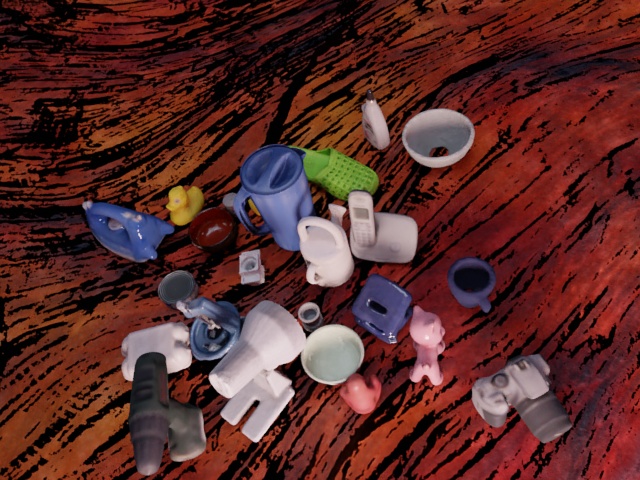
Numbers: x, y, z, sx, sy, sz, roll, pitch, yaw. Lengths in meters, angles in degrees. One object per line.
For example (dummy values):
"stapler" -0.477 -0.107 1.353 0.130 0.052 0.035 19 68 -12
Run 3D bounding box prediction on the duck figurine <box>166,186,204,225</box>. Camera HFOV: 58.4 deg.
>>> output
"duck figurine" -0.336 -0.099 1.405 0.077 0.086 0.105 25 65 26

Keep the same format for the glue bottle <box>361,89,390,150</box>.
"glue bottle" 0.128 -0.298 1.382 0.037 0.173 0.078 -37 57 -12

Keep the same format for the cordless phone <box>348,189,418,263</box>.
"cordless phone" 0.129 -0.034 1.199 0.147 0.185 0.094 3 58 15

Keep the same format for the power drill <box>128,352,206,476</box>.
"power drill" -0.279 0.327 1.035 0.075 0.209 0.229 -19 55 0

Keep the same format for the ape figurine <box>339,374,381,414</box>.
"ape figurine" 0.073 0.277 1.062 0.077 0.092 0.076 -5 56 10

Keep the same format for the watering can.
"watering can" 0.009 0.004 1.195 0.100 0.194 0.173 -6 56 9

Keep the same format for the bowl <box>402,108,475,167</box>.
"bowl" 0.281 -0.230 1.363 0.167 0.075 0.167 -6 56 9

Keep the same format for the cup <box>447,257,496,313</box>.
"cup" 0.302 0.103 1.125 0.091 0.095 0.117 -21 55 -2

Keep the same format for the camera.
"camera" 0.356 0.281 0.991 0.143 0.101 0.136 -26 55 -5

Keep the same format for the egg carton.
"egg carton" -0.341 0.235 1.195 0.150 0.069 0.107 -16 55 2

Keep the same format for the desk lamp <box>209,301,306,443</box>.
"desk lamp" -0.113 0.239 1.054 0.117 0.214 0.203 27 66 27

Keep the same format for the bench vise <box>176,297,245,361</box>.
"bench vise" -0.179 0.152 1.122 0.207 0.220 0.121 -27 55 -6

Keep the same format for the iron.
"iron" -0.487 -0.044 1.368 0.257 0.142 0.119 15 62 21

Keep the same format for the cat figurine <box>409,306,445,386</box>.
"cat figurine" 0.200 0.193 1.074 0.067 0.118 0.128 0 57 13

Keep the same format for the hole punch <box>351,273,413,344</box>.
"hole punch" 0.125 0.137 1.144 0.108 0.091 0.101 30 68 28
